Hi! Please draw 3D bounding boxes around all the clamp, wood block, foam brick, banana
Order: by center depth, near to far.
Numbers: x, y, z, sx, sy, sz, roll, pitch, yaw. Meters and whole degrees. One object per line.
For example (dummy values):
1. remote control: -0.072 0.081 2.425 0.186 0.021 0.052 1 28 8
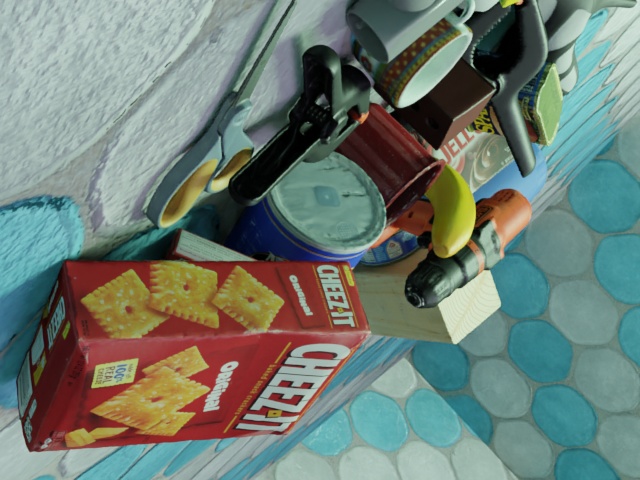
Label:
1. clamp: 0.002 -0.094 0.752 0.120 0.039 0.171 -53 175 30
2. foam brick: 0.092 -0.122 0.864 0.051 0.078 0.053 -40 168 -23
3. clamp: 0.129 -0.139 0.926 0.164 0.036 0.210 2 136 -6
4. banana: 0.106 -0.039 0.986 0.069 0.037 0.198 -24 -150 -5
5. wood block: 0.097 0.056 1.254 0.090 0.090 0.207 -34 -159 -33

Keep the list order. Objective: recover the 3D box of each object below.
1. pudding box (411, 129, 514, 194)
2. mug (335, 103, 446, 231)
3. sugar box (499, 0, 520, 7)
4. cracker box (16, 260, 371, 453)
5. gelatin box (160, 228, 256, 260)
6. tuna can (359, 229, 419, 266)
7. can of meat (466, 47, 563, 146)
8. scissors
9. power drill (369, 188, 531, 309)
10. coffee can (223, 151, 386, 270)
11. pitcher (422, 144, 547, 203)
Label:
1. pudding box: 0.142 -0.097 1.092 0.113 0.090 0.039 -37 -165 -33
2. mug: 0.045 -0.059 0.926 0.093 0.081 0.117 -40 168 -17
3. sugar box: 0.214 -0.241 0.797 0.176 0.048 0.093 -20 166 -3
4. cracker box: -0.094 0.086 0.768 0.213 0.072 0.164 2 144 -28
5. gelatin box: -0.083 0.037 0.823 0.073 0.089 0.030 -54 -160 44
6. tuna can: 0.077 -0.006 1.237 0.086 0.034 0.086 -19 -155 9
7. can of meat: 0.182 -0.136 1.022 0.057 0.084 0.102 -68 155 -14
8. scissors: -0.048 -0.082 0.690 0.202 0.016 0.096 -50 168 30
9. power drill: 0.100 0.000 1.105 0.184 0.188 0.057 -37 123 -34
10. coffee can: -0.022 0.006 0.875 0.102 0.103 0.140 -33 164 -43
11. pitcher: 0.189 -0.056 1.351 0.149 0.145 0.242 -15 -162 49
